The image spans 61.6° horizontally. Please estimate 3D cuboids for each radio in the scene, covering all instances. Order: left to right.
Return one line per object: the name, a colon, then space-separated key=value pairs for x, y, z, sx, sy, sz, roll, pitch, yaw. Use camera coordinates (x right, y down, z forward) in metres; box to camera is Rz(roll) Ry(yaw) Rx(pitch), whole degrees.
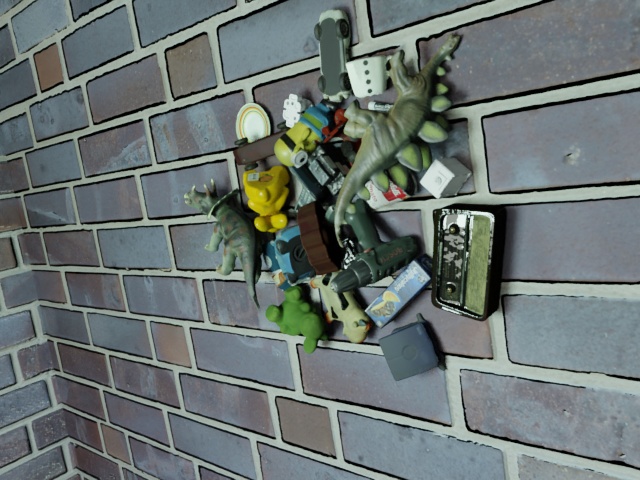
radio: x=0.304 y=0.040 z=1.110 sx=0.131 sy=0.073 sz=0.229 roll=12 pitch=109 yaw=37

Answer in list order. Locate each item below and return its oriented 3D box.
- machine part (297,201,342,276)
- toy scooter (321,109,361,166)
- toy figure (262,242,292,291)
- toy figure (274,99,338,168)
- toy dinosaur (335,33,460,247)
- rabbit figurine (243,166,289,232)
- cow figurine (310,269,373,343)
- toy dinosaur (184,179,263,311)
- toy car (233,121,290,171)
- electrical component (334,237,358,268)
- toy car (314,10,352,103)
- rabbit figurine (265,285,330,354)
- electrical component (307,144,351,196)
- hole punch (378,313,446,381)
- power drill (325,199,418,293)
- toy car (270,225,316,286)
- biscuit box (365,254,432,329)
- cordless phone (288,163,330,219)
machine part: x=-0.003 y=-0.004 z=1.288 sx=0.056 sy=0.179 sz=0.179 roll=-17 pitch=91 yaw=12
toy scooter: x=0.070 y=-0.215 z=1.199 sx=0.075 sy=0.135 sz=0.184 roll=-40 pitch=77 yaw=38
toy figure: x=-0.115 y=0.078 z=1.488 sx=0.058 sy=0.064 sz=0.154 roll=-21 pitch=86 yaw=-1
toy figure: x=-0.031 y=-0.250 z=1.266 sx=0.089 sy=0.082 sz=0.180 roll=33 pitch=86 yaw=37
toy dinosaur: x=0.142 y=-0.208 z=1.086 sx=0.199 sy=0.105 sz=0.471 roll=40 pitch=98 yaw=12
rabbit figurine: x=-0.127 y=-0.087 z=1.411 sx=0.162 sy=0.122 sz=0.173 roll=-109 pitch=11 yaw=-48
cow figurine: x=0.067 y=0.163 z=1.341 sx=0.127 sy=0.085 sz=0.195 roll=-29 pitch=81 yaw=47
toy dinosaur: x=-0.227 y=-0.010 z=1.482 sx=0.405 sy=0.131 sz=0.192 roll=47 pitch=133 yaw=33
toy car: x=-0.137 y=-0.244 z=1.403 sx=0.202 sy=0.053 sz=0.089 roll=-15 pitch=106 yaw=28
electrical component: x=0.085 y=0.053 z=1.292 sx=0.048 sy=0.075 sz=0.119 roll=-31 pitch=76 yaw=17
toy car: x=0.034 y=-0.418 z=1.230 sx=0.074 sy=0.056 sz=0.201 roll=4 pitch=106 yaw=33
rabbit figurine: x=-0.044 y=0.221 z=1.401 sx=0.170 sy=0.121 sz=0.159 roll=17 pitch=139 yaw=59
electrical component: x=0.038 y=-0.164 z=1.241 sx=0.115 sy=0.134 sz=0.058 roll=54 pitch=128 yaw=19
hole punch: x=0.209 y=0.254 z=1.241 sx=0.116 sy=0.092 sz=0.142 roll=-29 pitch=79 yaw=37
power drill: x=0.088 y=0.007 z=1.201 sx=0.207 sy=0.232 sz=0.085 roll=56 pitch=153 yaw=38
toy car: x=-0.070 y=0.031 z=1.417 sx=0.103 sy=0.109 sz=0.161 roll=27 pitch=132 yaw=57
biscuit box: x=0.190 y=0.119 z=1.235 sx=0.059 sy=0.063 sz=0.202 roll=49 pitch=128 yaw=18
cordless phone: x=-0.048 y=-0.129 z=1.369 sx=0.147 sy=0.089 sz=0.184 roll=53 pitch=147 yaw=17
